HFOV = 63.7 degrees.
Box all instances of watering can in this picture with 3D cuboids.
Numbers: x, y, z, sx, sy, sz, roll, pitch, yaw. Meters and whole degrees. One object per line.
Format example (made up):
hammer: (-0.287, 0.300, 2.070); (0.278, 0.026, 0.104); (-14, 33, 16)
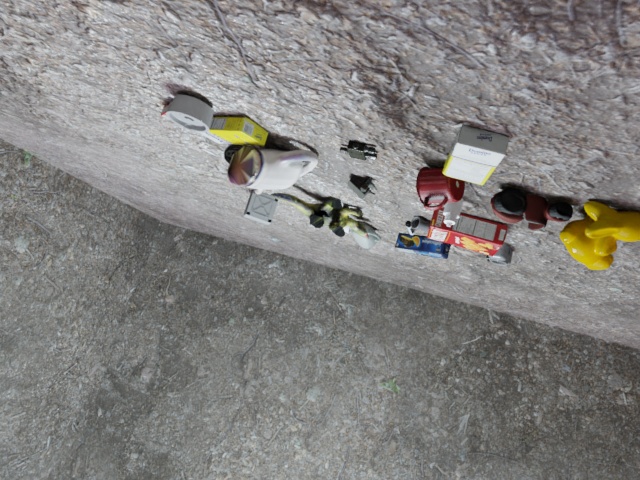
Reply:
watering can: (-0.158, -0.182, 1.437); (0.225, 0.105, 0.344); (-1, -12, -40)

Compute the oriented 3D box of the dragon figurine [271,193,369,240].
dragon figurine: (0.006, -0.093, 1.853); (0.409, 0.122, 0.243); (23, -3, -11)
